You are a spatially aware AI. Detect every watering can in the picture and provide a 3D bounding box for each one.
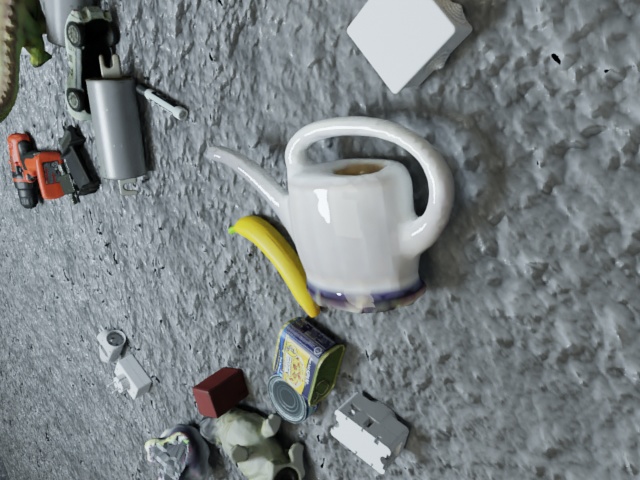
[{"bbox_3d":[0.002,-0.031,0.617,0.348,0.105,0.222,4,110,40],"label":"watering can"}]

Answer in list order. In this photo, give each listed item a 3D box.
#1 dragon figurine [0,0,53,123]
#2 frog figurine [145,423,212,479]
[{"bbox_3d":[-0.505,-0.401,0.856,0.237,0.122,0.419,-59,40,39],"label":"dragon figurine"},{"bbox_3d":[-0.281,0.456,1.074,0.138,0.124,0.156,29,160,20],"label":"frog figurine"}]
